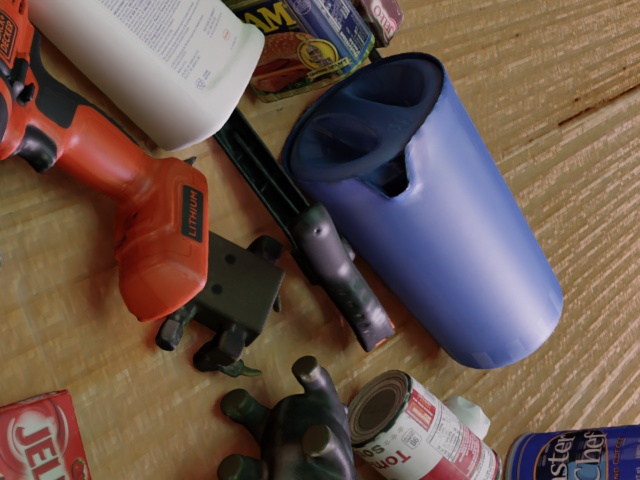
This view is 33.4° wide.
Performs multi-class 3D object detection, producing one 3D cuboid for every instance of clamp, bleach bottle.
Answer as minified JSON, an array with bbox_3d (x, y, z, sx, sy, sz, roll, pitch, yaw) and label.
[{"bbox_3d":[-0.005,0.001,0.725,0.165,0.036,0.210,53,-3,43],"label":"clamp"},{"bbox_3d":[-0.143,-0.168,0.624,0.250,0.068,0.102,45,47,-30],"label":"bleach bottle"}]

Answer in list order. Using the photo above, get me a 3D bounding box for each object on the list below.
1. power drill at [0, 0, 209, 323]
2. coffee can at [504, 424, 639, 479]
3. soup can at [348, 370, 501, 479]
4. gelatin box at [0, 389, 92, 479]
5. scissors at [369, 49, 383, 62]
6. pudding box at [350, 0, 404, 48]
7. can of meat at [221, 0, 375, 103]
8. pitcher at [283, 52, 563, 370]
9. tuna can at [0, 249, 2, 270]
[{"bbox_3d":[-0.136,-0.037,0.559,0.187,0.057,0.184,46,27,-37],"label":"power drill"},{"bbox_3d":[0.245,0.212,0.916,0.102,0.141,0.103,19,65,-47],"label":"coffee can"},{"bbox_3d":[0.073,0.150,0.770,0.102,0.069,0.068,43,48,-19],"label":"soup can"},{"bbox_3d":[-0.153,0.128,0.544,0.073,0.030,0.089,-12,89,-52],"label":"gelatin box"},{"bbox_3d":[0.073,-0.119,0.860,0.016,0.096,0.201,-40,116,-18],"label":"scissors"},{"bbox_3d":[-0.004,-0.186,0.760,0.113,0.090,0.039,56,52,-37],"label":"pudding box"},{"bbox_3d":[-0.025,-0.147,0.730,0.084,0.102,0.057,50,48,-32],"label":"can of meat"},{"bbox_3d":[0.088,-0.019,0.819,0.242,0.145,0.149,52,56,-32],"label":"pitcher"},{"bbox_3d":[-0.201,0.008,0.519,0.086,0.034,0.086,19,64,-47],"label":"tuna can"}]
